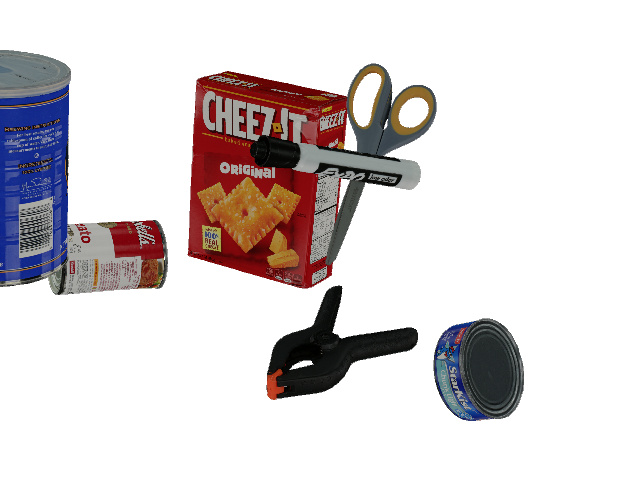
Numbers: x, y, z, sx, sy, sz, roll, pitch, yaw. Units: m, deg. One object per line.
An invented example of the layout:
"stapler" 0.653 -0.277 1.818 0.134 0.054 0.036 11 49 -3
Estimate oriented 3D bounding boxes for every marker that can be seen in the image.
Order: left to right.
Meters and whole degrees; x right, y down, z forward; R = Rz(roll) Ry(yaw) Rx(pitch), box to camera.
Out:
"marker" 0.010 -0.047 0.652 0.120 0.020 0.020 7 -4 -35

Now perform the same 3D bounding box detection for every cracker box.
"cracker box" -0.063 -0.068 1.199 0.164 0.214 0.072 16 23 26

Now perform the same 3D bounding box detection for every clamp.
"clamp" 0.003 0.105 1.103 0.171 0.039 0.120 -22 36 -32

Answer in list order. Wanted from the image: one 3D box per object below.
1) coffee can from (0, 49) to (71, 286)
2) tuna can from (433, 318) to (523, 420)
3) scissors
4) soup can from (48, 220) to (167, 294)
"coffee can" -0.226 -0.052 0.741 0.103 0.140 0.103 5 23 -2
"tuna can" 0.136 0.111 0.916 0.085 0.086 0.034 0 -12 -45
"scissors" 0.059 -0.072 1.019 0.096 0.202 0.016 3 -12 7
"soup can" -0.206 0.016 1.025 0.102 0.068 0.069 -3 1 -27
